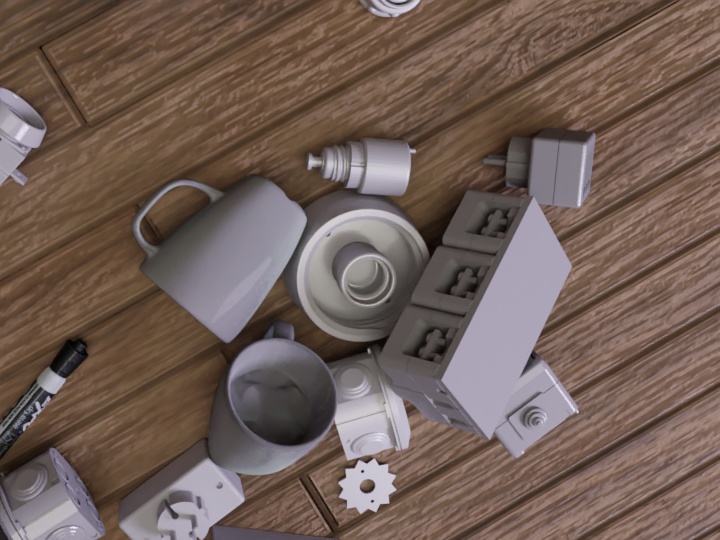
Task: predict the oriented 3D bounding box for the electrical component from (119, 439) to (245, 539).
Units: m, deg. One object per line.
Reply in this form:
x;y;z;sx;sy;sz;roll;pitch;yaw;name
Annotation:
-0.131;0.179;0.793;0.083;0.075;0.047;-37;109;0;electrical component

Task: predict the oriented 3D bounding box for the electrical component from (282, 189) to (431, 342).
0.000;0.000;0.779;0.108;0.060;0.108;-3;106;-11;electrical component

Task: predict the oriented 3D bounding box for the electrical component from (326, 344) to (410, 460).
0.005;0.099;0.799;0.051;0.080;0.080;-16;108;-2;electrical component

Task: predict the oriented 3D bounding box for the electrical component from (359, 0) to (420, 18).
0.024;-0.195;0.730;0.048;0.062;0.048;-3;106;-11;electrical component

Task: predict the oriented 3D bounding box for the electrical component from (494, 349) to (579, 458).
0.114;0.090;0.810;0.062;0.096;0.061;-37;109;1;electrical component

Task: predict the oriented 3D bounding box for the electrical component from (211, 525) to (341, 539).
-0.053;0.261;0.774;0.105;0.186;0.060;10;103;-15;electrical component

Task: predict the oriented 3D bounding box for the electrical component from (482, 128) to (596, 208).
0.129;-0.078;0.788;0.077;0.066;0.047;8;106;16;electrical component

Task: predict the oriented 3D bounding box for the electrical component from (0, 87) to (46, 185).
-0.242;-0.087;0.712;0.055;0.048;0.066;-44;109;10;electrical component

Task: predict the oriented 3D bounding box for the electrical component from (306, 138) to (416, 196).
0.001;-0.075;0.770;0.078;0.040;0.040;3;104;-13;electrical component

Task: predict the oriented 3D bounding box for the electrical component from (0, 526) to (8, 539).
-0.268;0.224;0.736;0.062;0.150;0.089;-24;109;-6;electrical component

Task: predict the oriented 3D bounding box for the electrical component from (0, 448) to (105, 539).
-0.224;0.172;0.770;0.051;0.080;0.080;-32;109;-8;electrical component

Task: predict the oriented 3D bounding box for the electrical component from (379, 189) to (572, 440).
0.082;0.029;0.765;0.150;0.062;0.089;-61;139;-21;electrical component
